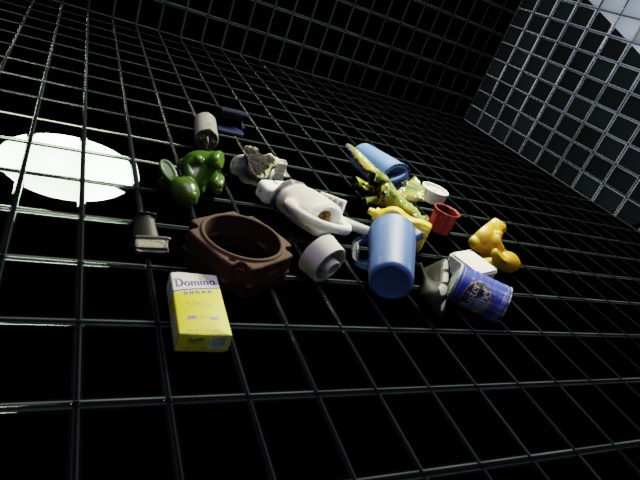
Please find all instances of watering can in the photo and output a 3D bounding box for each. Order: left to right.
[{"bbox_3d":[0.004,-0.072,1.425,0.227,0.103,0.347,35,14,30],"label":"watering can"}]

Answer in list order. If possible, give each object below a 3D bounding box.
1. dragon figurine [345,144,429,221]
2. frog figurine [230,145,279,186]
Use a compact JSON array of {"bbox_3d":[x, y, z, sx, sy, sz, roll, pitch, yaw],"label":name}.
[{"bbox_3d":[0.244,-0.182,1.734,0.243,0.119,0.419,4,49,-27],"label":"dragon figurine"},{"bbox_3d":[-0.209,-0.218,1.563,0.138,0.123,0.159,-3,-2,-27],"label":"frog figurine"}]
